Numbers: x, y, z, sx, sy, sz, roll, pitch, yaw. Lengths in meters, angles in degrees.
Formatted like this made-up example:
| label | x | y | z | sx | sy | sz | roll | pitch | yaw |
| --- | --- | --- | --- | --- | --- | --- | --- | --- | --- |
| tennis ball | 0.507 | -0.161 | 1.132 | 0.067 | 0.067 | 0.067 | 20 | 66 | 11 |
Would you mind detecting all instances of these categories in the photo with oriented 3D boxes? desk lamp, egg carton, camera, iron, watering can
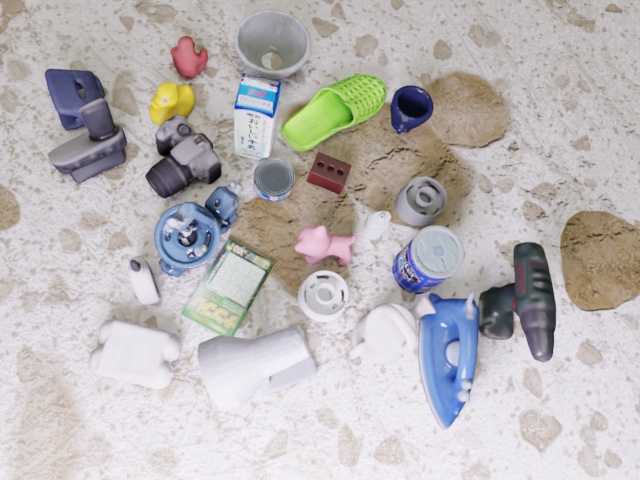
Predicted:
| label | x | y | z | sx | sy | sz | roll | pitch | yaw |
| --- | --- | --- | --- | --- | --- | --- | --- | --- | --- |
| desk lamp | -0.100 | 0.207 | 0.980 | 0.203 | 0.213 | 0.118 | -19 | 76 | -15 |
| egg carton | -0.327 | 0.202 | 1.020 | 0.150 | 0.069 | 0.107 | 14 | 70 | -5 |
| camera | -0.284 | -0.160 | 1.131 | 0.137 | 0.100 | 0.143 | -41 | 82 | -19 |
| iron | 0.259 | 0.221 | 1.074 | 0.119 | 0.141 | 0.258 | 7 | 71 | -7 |
| watering can | 0.131 | 0.160 | 1.045 | 0.101 | 0.194 | 0.173 | 36 | 70 | 4 |

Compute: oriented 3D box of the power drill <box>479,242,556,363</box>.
| label | x | y | z | sx | sy | sz | roll | pitch | yaw |
| --- | --- | --- | --- | --- | --- | --- | --- | --- | --- |
| power drill | 0.378 | 0.129 | 1.089 | 0.075 | 0.208 | 0.229 | 8 | 71 | -6 |

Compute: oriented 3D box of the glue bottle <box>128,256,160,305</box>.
| label | x | y | z | sx | sy | sz | roll | pitch | yaw |
| --- | --- | --- | --- | --- | --- | --- | --- | --- | --- |
| glue bottle | -0.317 | 0.062 | 1.013 | 0.037 | 0.173 | 0.078 | -16 | 75 | -14 |

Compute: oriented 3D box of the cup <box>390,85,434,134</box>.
| label | x | y | z | sx | sy | sz | roll | pitch | yaw |
| --- | --- | --- | --- | --- | --- | --- | --- | --- | --- |
| cup | 0.186 | -0.264 | 1.247 | 0.091 | 0.095 | 0.118 | 26 | 70 | 0 |

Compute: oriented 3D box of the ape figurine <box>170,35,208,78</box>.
| label | x | y | z | sx | sy | sz | roll | pitch | yaw |
| --- | --- | --- | --- | --- | --- | --- | --- | --- | --- |
| ape figurine | -0.280 | -0.396 | 1.214 | 0.078 | 0.092 | 0.076 | 19 | 70 | -2 |

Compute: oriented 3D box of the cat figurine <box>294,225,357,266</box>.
| label | x | y | z | sx | sy | sz | roll | pitch | yaw |
| --- | --- | --- | --- | --- | --- | --- | --- | --- | --- |
| cat figurine | 0.010 | 0.004 | 1.117 | 0.128 | 0.117 | 0.067 | 0 | 72 | -9 |

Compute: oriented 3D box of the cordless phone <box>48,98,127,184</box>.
| label | x | y | z | sx | sy | sz | roll | pitch | yaw |
| --- | --- | --- | --- | --- | --- | --- | --- | --- | --- |
| cordless phone | -0.444 | -0.197 | 1.071 | 0.148 | 0.185 | 0.094 | -35 | 80 | -18 |

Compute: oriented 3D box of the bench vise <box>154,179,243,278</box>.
| label | x | y | z | sx | sy | sz | roll | pitch | yaw |
| --- | --- | --- | --- | --- | --- | --- | --- | --- | --- |
| bench vise | -0.226 | -0.045 | 1.039 | 0.121 | 0.219 | 0.207 | 21 | 70 | -2 |

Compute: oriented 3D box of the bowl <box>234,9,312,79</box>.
| label | x | y | z | sx | sy | sz | roll | pitch | yaw |
| --- | --- | --- | --- | --- | --- | --- | --- | --- | --- |
| bowl | -0.105 | -0.417 | 1.260 | 0.167 | 0.074 | 0.167 | 3 | 71 | -8 |

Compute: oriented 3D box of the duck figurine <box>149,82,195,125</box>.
| label | x | y | z | sx | sy | sz | roll | pitch | yaw |
| --- | --- | --- | --- | --- | --- | --- | --- | --- | --- |
| duck figurine | -0.307 | -0.293 | 1.179 | 0.105 | 0.086 | 0.077 | -41 | 82 | -19 |

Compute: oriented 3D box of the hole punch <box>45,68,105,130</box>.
| label | x | y | z | sx | sy | sz | roll | pitch | yaw |
| --- | --- | --- | --- | --- | --- | --- | --- | --- | --- |
| hole punch | -0.484 | -0.291 | 1.146 | 0.101 | 0.091 | 0.108 | -19 | 76 | -15 |
